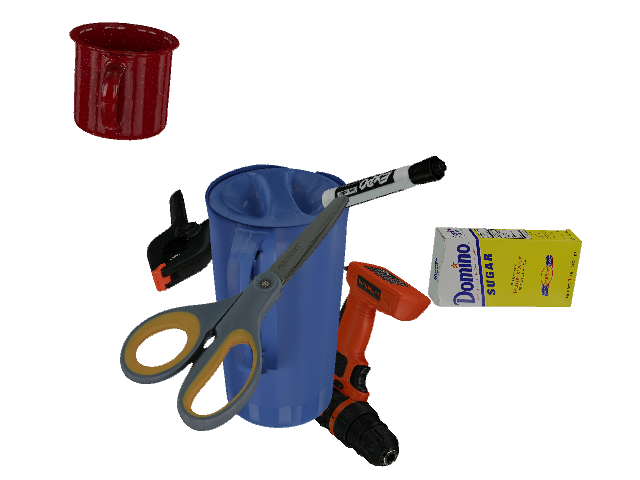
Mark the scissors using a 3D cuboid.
[{"bbox_3d":[-0.055,0.032,0.677,0.096,0.201,0.016,12,-41,13],"label":"scissors"}]

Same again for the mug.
[{"bbox_3d":[-0.172,-0.133,0.920,0.093,0.081,0.117,6,25,-6],"label":"mug"}]

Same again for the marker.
[{"bbox_3d":[0.049,-0.044,0.841,0.020,0.020,0.121,0,-11,-46],"label":"marker"}]

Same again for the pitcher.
[{"bbox_3d":[-0.044,0.062,1.021,0.149,0.243,0.145,-14,32,-25],"label":"pitcher"}]

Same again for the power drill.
[{"bbox_3d":[0.050,0.131,1.175,0.057,0.188,0.185,13,16,-41],"label":"power drill"}]

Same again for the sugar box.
[{"bbox_3d":[0.226,0.034,1.314,0.176,0.093,0.048,-1,21,-11],"label":"sugar box"}]

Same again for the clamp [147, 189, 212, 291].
[{"bbox_3d":[-0.140,-0.006,1.239,0.120,0.039,0.171,-6,38,20],"label":"clamp"}]
